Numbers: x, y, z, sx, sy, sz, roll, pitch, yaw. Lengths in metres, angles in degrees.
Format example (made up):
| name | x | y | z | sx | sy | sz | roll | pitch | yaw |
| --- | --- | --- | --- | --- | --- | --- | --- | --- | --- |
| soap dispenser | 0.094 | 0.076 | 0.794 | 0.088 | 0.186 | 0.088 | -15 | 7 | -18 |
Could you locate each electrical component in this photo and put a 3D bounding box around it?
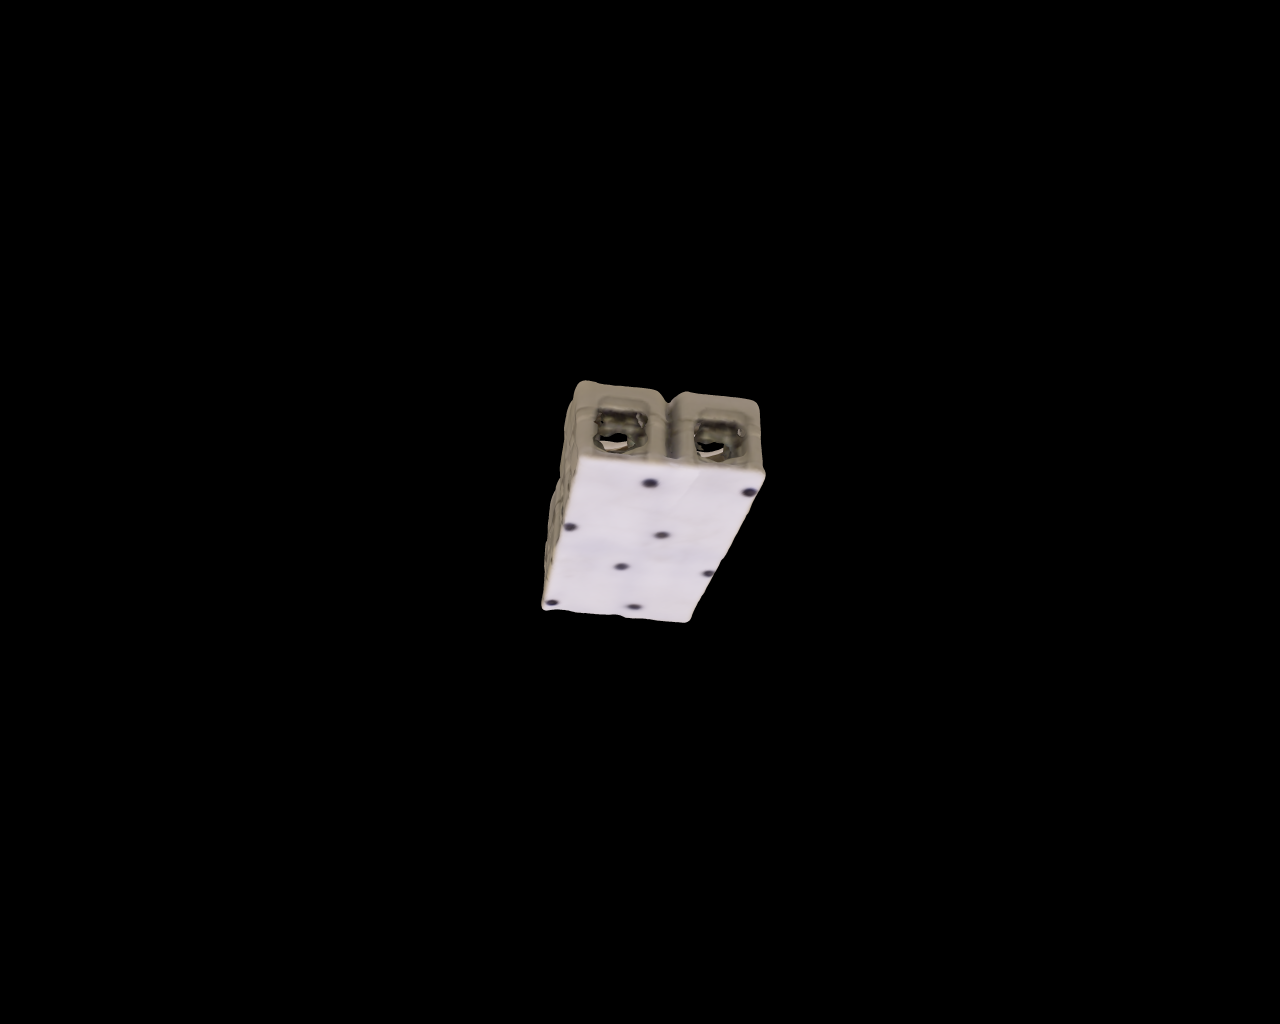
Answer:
| name | x | y | z | sx | sy | sz | roll | pitch | yaw |
| --- | --- | --- | --- | --- | --- | --- | --- | --- | --- |
| electrical component | 0.001 | -0.003 | 0.650 | 0.105 | 0.060 | 0.186 | 6 | -32 | -9 |
